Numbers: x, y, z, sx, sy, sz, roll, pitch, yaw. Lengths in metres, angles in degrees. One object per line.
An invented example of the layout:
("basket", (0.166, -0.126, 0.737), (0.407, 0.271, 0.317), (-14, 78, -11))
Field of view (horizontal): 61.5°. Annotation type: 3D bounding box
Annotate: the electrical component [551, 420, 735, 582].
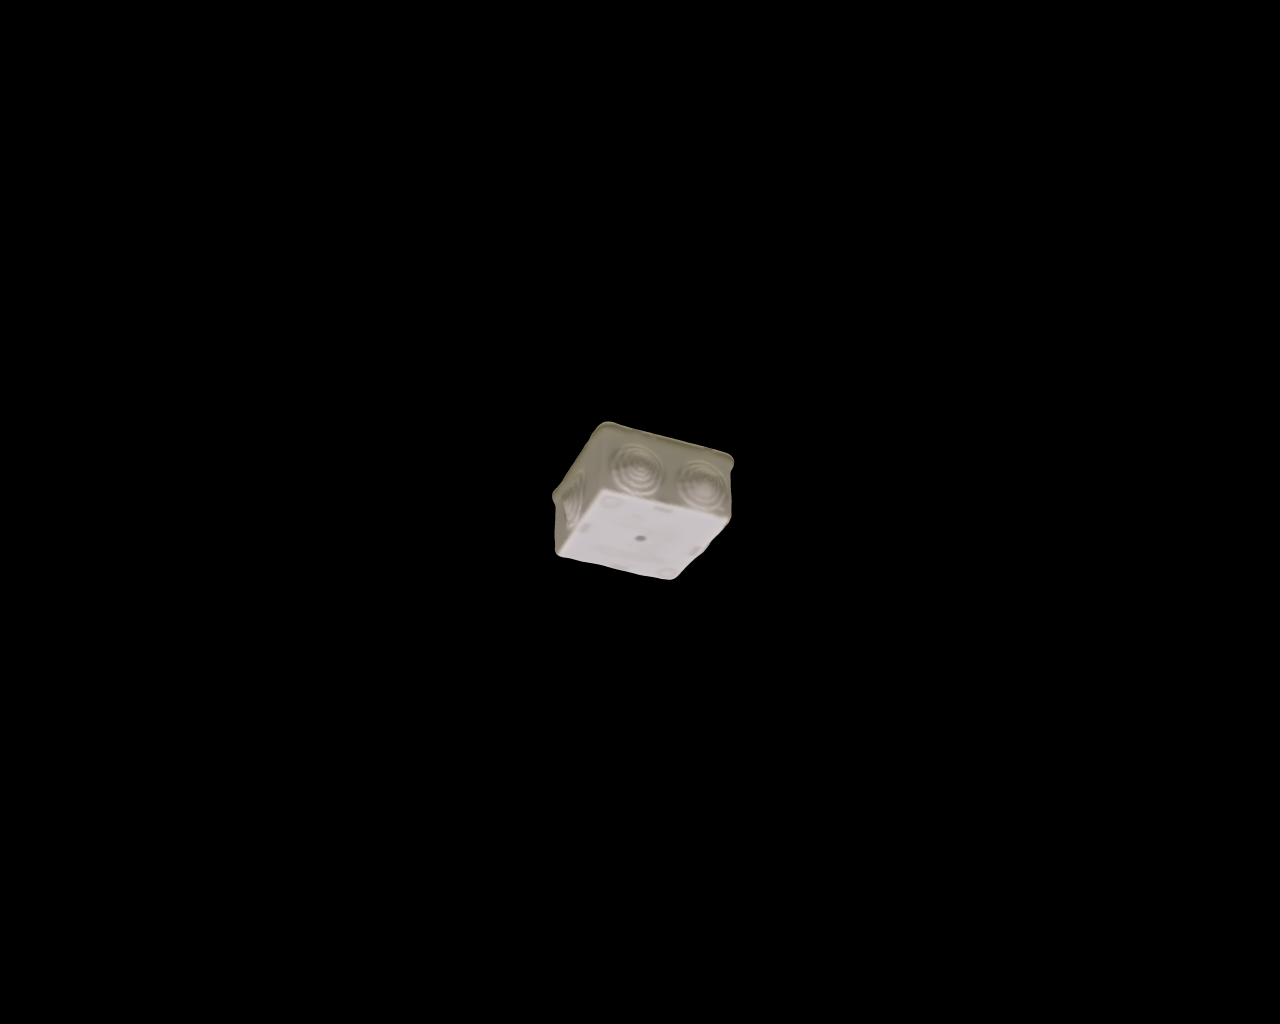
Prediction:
("electrical component", (0.001, -0.003, 0.650), (0.100, 0.048, 0.099), (14, -36, -20))
